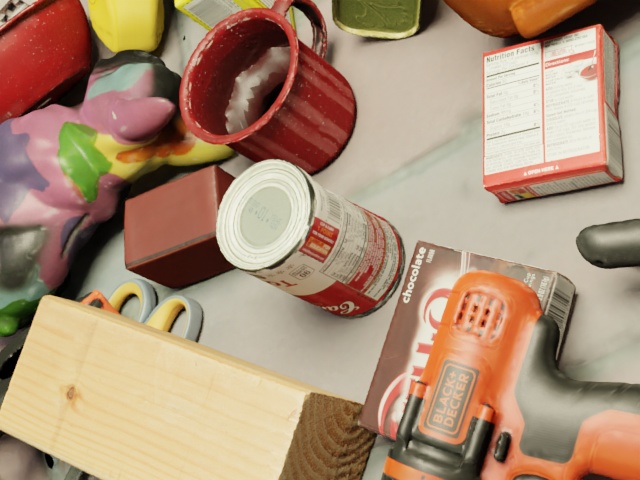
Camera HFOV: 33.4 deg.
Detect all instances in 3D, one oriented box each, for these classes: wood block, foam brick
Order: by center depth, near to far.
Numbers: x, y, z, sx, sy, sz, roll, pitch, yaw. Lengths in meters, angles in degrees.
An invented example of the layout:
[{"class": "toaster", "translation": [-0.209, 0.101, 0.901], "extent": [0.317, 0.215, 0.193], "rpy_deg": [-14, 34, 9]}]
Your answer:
[{"class": "wood block", "translation": [-0.081, 0.107, 0.635], "extent": [0.206, 0.090, 0.091], "rpy_deg": [16, 84, 33]}, {"class": "foam brick", "translation": [-0.086, -0.007, 0.717], "extent": [0.078, 0.053, 0.051], "rpy_deg": [-20, 62, 23]}]

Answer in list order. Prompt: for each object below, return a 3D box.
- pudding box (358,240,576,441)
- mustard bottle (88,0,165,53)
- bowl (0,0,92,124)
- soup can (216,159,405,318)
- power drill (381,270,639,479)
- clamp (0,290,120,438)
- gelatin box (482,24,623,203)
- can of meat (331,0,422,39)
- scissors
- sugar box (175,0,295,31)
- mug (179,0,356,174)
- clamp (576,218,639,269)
[{"class": "pudding box", "translation": [0.080, 0.064, 0.580], "extent": [0.090, 0.039, 0.113], "rpy_deg": [14, 81, 38]}, {"class": "mustard bottle", "translation": [-0.144, -0.235, 0.772], "extent": [0.058, 0.192, 0.096], "rpy_deg": [-7, 52, -13]}, {"class": "bowl", "translation": [-0.234, -0.129, 0.842], "extent": [0.162, 0.055, 0.162], "rpy_deg": [-38, 9, 7]}, {"class": "soup can", "translation": [-0.004, 0.001, 0.625], "extent": [0.069, 0.102, 0.068], "rpy_deg": [-13, 65, 31]}, {"class": "power drill", "translation": [0.119, 0.121, 0.489], "extent": [0.188, 0.057, 0.184], "rpy_deg": [16, 84, 22]}, {"class": "clamp", "translation": [-0.222, 0.115, 0.717], "extent": [0.210, 0.036, 0.165], "rpy_deg": [-37, 24, -1]}, {"class": "gelatin box", "translation": [0.131, -0.071, 0.604], "extent": [0.073, 0.030, 0.089], "rpy_deg": [-10, 66, 34]}, {"class": "can of meat", "translation": [0.040, -0.190, 0.671], "extent": [0.057, 0.102, 0.084], "rpy_deg": [7, 71, 5]}, {"class": "scissors", "translation": [-0.157, 0.110, 0.748], "extent": [0.202, 0.016, 0.096], "rpy_deg": [-50, 50, 9]}, {"class": "sugar box", "translation": [-0.068, -0.223, 0.767], "extent": [0.048, 0.093, 0.176], "rpy_deg": [-25, 58, 25]}, {"class": "mug", "translation": [-0.027, -0.102, 0.695], "extent": [0.093, 0.081, 0.117], "rpy_deg": [10, 79, 38]}, {"class": "clamp", "translation": [0.211, -0.009, 0.505], "extent": [0.172, 0.039, 0.120], "rpy_deg": [31, 79, 41]}]
